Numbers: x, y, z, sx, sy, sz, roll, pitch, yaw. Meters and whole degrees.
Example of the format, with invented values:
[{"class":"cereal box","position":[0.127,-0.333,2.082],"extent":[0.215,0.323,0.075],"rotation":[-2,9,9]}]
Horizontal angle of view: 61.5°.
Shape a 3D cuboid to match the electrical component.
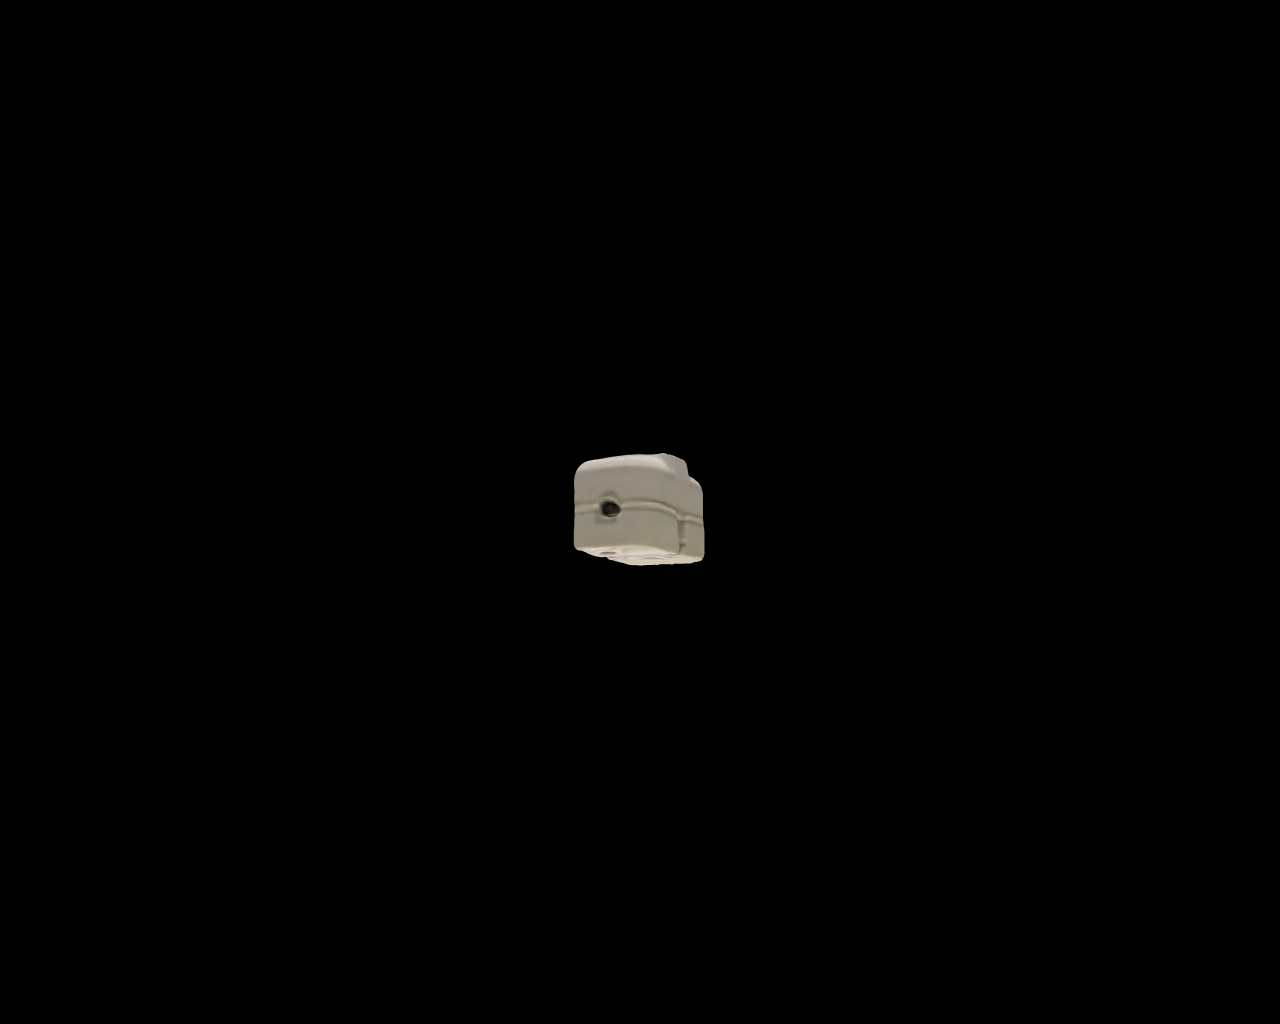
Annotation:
[{"class":"electrical component","position":[0.001,-0.003,0.650],"extent":[0.054,0.059,0.095],"rotation":[-4,-10,23]}]
